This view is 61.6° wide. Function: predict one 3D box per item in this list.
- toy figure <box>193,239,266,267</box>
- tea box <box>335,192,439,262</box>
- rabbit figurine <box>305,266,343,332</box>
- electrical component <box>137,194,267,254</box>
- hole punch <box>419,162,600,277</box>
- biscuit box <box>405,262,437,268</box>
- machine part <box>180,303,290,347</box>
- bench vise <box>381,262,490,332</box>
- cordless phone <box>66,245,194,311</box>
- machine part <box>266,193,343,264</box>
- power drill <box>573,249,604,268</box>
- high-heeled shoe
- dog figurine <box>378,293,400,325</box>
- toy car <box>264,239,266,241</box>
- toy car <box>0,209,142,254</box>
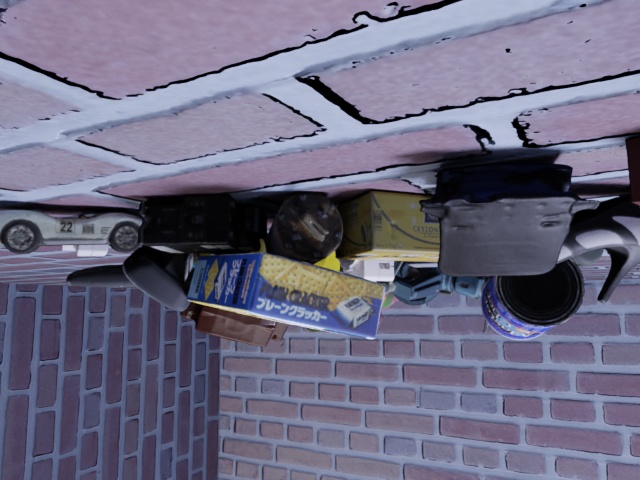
[{"bbox_3d":[-0.163,0.024,0.854,0.180,0.082,0.089,-19,-179,45],"label":"toy figure"},{"bbox_3d":[0.112,-0.011,0.638,0.169,0.068,0.098,2,173,-25],"label":"tea box"},{"bbox_3d":[0.003,0.101,1.090,0.121,0.170,0.159,2,173,-18],"label":"rabbit figurine"},{"bbox_3d":[-0.132,-0.015,0.639,0.134,0.058,0.115,-1,174,3],"label":"electrical component"},{"bbox_3d":[0.161,-0.033,0.487,0.142,0.092,0.115,2,146,9],"label":"hole punch"},{"bbox_3d":[0.229,0.005,0.786,0.203,0.062,0.059,-4,171,22],"label":"biscuit box"},{"bbox_3d":[-0.155,0.106,1.019,0.201,0.087,0.201,18,-159,-15],"label":"machine part"},{"bbox_3d":[0.198,0.075,0.979,0.224,0.128,0.240,29,-158,32],"label":"bench vise"},{"bbox_3d":[-0.268,0.050,0.748,0.184,0.088,0.147,-4,-171,-6],"label":"cordless phone"},{"bbox_3d":[-0.025,-0.004,0.656,0.079,0.079,0.243,1,172,-8],"label":"machine part"},{"bbox_3d":[0.335,0.025,0.894,0.207,0.086,0.232,5,173,-5],"label":"power drill"},{"bbox_3d":[0.252,-0.035,0.572,0.249,0.145,0.086,27,179,-4],"label":"high-heeled shoe"},{"bbox_3d":[0.138,0.104,1.126,0.192,0.108,0.219,-13,-173,10],"label":"dog figurine"},{"bbox_3d":[-0.102,0.041,0.963,0.103,0.109,0.161,22,-166,22],"label":"toy car"},{"bbox_3d":[-0.304,-0.011,0.666,0.202,0.056,0.073,-1,179,-23],"label":"toy car"}]
